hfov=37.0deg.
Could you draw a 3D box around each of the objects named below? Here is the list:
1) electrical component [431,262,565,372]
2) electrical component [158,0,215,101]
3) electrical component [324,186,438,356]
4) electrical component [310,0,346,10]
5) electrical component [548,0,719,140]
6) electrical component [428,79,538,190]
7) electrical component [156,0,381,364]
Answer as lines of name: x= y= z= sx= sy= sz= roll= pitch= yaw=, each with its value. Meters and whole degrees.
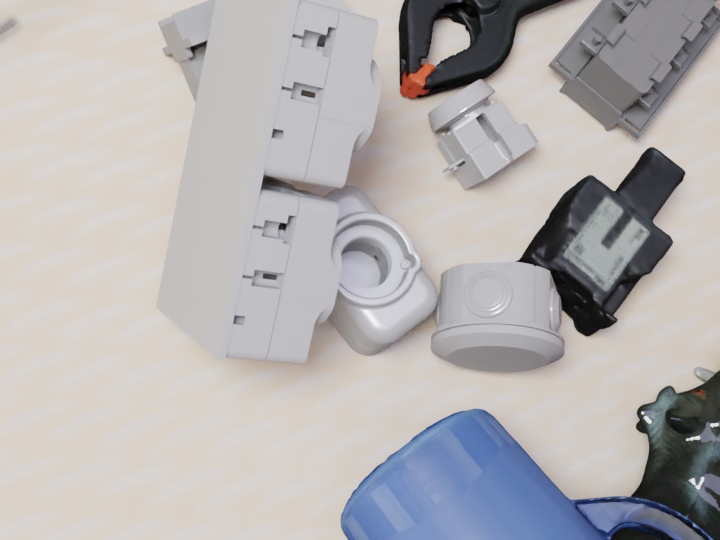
electrical component: x=0.084 y=0.030 z=0.655 sx=0.080 sy=0.080 sz=0.051 roll=8 pitch=70 yaw=-10
electrical component: x=-0.090 y=-0.132 z=0.663 sx=0.042 sy=0.081 sz=0.063 roll=-24 pitch=105 yaw=-16
electrical component: x=0.000 y=0.000 z=0.654 sx=0.054 sy=0.059 sz=0.095 roll=-36 pitch=86 yaw=-18
electrical component: x=-0.064 y=-0.192 z=0.677 sx=0.138 sy=0.073 sz=0.052 roll=44 pitch=65 yaw=1
electrical component: x=0.198 y=-0.162 z=0.735 sx=0.079 sy=0.063 sz=0.121 roll=40 pitch=72 yaw=0
electrical component: x=0.076 y=-0.090 z=0.701 sx=0.066 sy=0.048 sz=0.055 roll=-34 pitch=93 yaw=-18
electrical component: x=-0.051 y=-0.052 z=0.596 sx=0.060 sy=0.105 sz=0.186 roll=8 pitch=99 yaw=-30
